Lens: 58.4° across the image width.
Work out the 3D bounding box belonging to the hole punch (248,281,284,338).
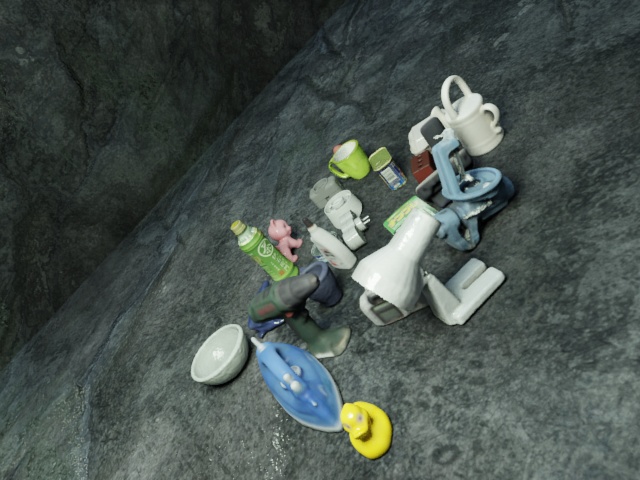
[{"bbox_3d":[-0.145,0.174,1.448,0.101,0.091,0.108,-33,29,20],"label":"hole punch"}]

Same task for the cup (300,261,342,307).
[{"bbox_3d":[0.000,0.107,1.343,0.092,0.095,0.117,-47,27,-7],"label":"cup"}]

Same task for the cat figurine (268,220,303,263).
[{"bbox_3d":[-0.113,-0.004,1.632,0.067,0.118,0.128,-26,32,30],"label":"cat figurine"}]

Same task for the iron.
[{"bbox_3d":[-0.052,0.273,1.122,0.119,0.142,0.257,-48,27,-9],"label":"iron"}]

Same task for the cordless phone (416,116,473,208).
[{"bbox_3d":[0.260,-0.180,1.307,0.147,0.185,0.094,-41,27,4],"label":"cordless phone"}]

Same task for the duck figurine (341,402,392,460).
[{"bbox_3d":[0.068,0.308,0.970,0.077,0.086,0.104,-38,27,10],"label":"duck figurine"}]

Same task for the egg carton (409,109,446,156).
[{"bbox_3d":[0.306,-0.283,1.522,0.150,0.069,0.107,-32,29,22],"label":"egg carton"}]

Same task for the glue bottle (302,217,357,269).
[{"bbox_3d":[0.013,0.005,1.387,0.077,0.173,0.037,-2,48,52],"label":"glue bottle"}]

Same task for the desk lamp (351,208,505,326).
[{"bbox_3d":[0.187,0.058,1.027,0.203,0.214,0.117,-45,27,-4],"label":"desk lamp"}]

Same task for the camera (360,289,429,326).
[{"bbox_3d":[0.148,0.083,1.171,0.143,0.101,0.137,-29,30,26],"label":"camera"}]

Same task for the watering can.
[{"bbox_3d":[0.340,-0.299,1.360,0.172,0.194,0.101,-20,35,38],"label":"watering can"}]

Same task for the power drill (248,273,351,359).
[{"bbox_3d":[-0.034,0.157,1.191,0.229,0.209,0.076,-18,36,40],"label":"power drill"}]

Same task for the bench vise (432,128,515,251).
[{"bbox_3d":[0.274,-0.096,1.128,0.121,0.220,0.208,2,51,54],"label":"bench vise"}]

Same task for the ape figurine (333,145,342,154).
[{"bbox_3d":[0.078,-0.256,1.768,0.077,0.092,0.076,3,52,55],"label":"ape figurine"}]

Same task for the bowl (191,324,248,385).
[{"bbox_3d":[-0.233,0.294,1.411,0.167,0.075,0.167,-32,29,21],"label":"bowl"}]
